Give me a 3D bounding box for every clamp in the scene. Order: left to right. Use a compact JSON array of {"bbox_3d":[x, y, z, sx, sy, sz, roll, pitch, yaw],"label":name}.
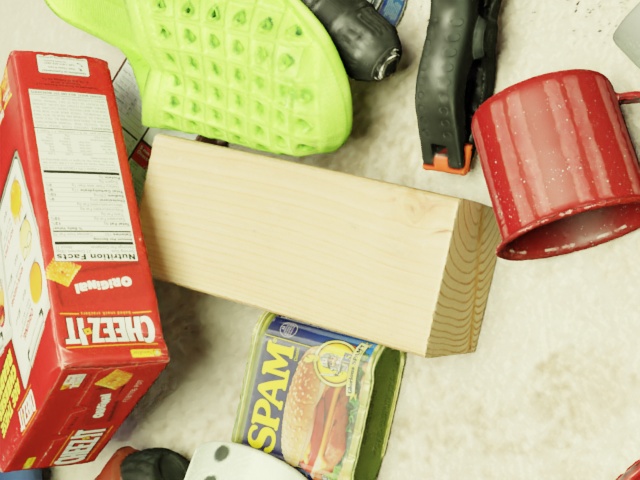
[{"bbox_3d":[0.088,-0.127,0.627,0.039,0.120,0.171,18,116,31],"label":"clamp"}]

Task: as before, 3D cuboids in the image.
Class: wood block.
[{"bbox_3d":[-0.004,0.001,0.657,0.206,0.090,0.091,14,93,27],"label":"wood block"}]

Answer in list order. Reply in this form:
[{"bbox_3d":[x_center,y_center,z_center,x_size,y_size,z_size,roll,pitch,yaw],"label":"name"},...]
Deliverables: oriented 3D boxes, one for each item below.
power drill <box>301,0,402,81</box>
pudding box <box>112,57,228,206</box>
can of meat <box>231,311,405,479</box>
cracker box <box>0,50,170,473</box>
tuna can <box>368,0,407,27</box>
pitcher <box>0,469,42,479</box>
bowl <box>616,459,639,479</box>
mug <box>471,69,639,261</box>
[{"bbox_3d":[0.012,-0.210,0.628,0.184,0.057,0.188,42,115,21],"label":"power drill"},{"bbox_3d":[-0.114,-0.078,0.748,0.090,0.039,0.113,40,102,25],"label":"pudding box"},{"bbox_3d":[0.000,0.101,0.667,0.084,0.057,0.102,13,93,25],"label":"can of meat"},{"bbox_3d":[-0.165,0.015,0.673,0.164,0.072,0.214,-51,48,49],"label":"cracker box"},{"bbox_3d":[0.012,-0.163,0.692,0.086,0.033,0.086,-2,85,27],"label":"tuna can"},{"bbox_3d":[-0.263,0.119,0.756,0.149,0.144,0.243,-12,78,28],"label":"pitcher"},{"bbox_3d":[0.211,0.169,0.517,0.162,0.055,0.162,-2,69,6],"label":"bowl"},{"bbox_3d":[0.143,-0.045,0.587,0.117,0.093,0.081,-19,73,19],"label":"mug"}]
